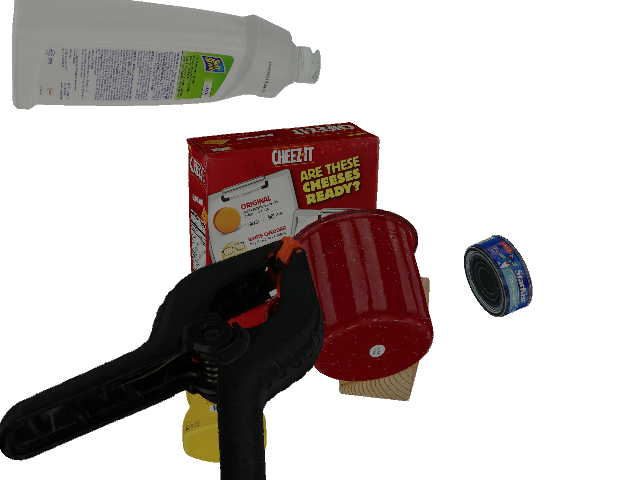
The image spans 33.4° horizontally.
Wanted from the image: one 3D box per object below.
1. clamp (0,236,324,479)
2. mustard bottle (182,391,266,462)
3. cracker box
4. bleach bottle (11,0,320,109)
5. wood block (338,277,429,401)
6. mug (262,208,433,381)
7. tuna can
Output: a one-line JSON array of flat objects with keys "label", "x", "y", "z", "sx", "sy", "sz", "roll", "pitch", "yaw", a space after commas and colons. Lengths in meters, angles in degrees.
[{"label": "clamp", "x": -0.042, "y": 0.061, "z": 0.472, "sx": 0.120, "sy": 0.039, "sz": 0.171, "roll": 28, "pitch": 48, "yaw": 21}, {"label": "mustard bottle", "x": -0.115, "y": 0.188, "z": 1.292, "sx": 0.096, "sy": 0.058, "sz": 0.191, "roll": -3, "pitch": 27, "yaw": -3}, {"label": "cracker box", "x": -0.035, "y": 0.007, "z": 0.980, "sx": 0.164, "sy": 0.214, "sz": 0.072, "roll": -8, "pitch": 22, "yaw": -22}, {"label": "bleach bottle", "x": -0.126, "y": -0.150, "z": 0.892, "sx": 0.250, "sy": 0.068, "sz": 0.103, "roll": 3, "pitch": -32, "yaw": -14}, {"label": "wood block", "x": 0.087, "y": 0.121, "z": 1.394, "sx": 0.091, "sy": 0.090, "sz": 0.206, "roll": 5, "pitch": 19, "yaw": 10}, {"label": "mug", "x": 0.016, "y": 0.043, "z": 0.702, "sx": 0.117, "sy": 0.081, "sz": 0.093, "roll": -20, "pitch": -36, "yaw": 12}, {"label": "tuna can", "x": 0.192, "y": 0.039, "z": 1.162, "sx": 0.033, "sy": 0.086, "sz": 0.086, "roll": -22, "pitch": 7, "yaw": -17}]
